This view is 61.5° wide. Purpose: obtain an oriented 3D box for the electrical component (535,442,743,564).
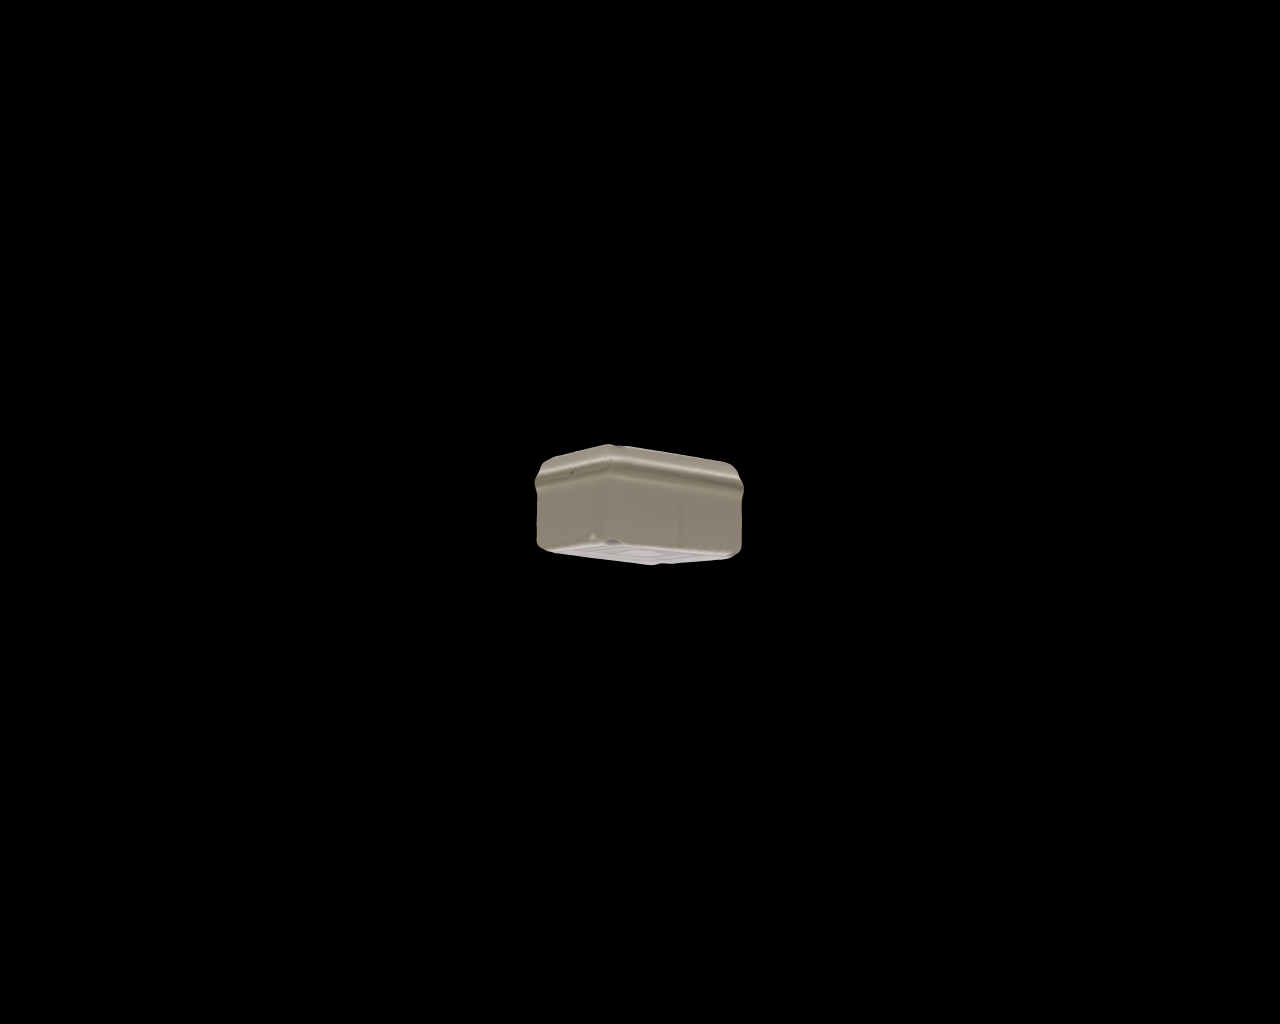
[{"bbox_3d":[0.001,-0.003,0.650,0.113,0.057,0.078,8,-11,-43],"label":"electrical component"}]
